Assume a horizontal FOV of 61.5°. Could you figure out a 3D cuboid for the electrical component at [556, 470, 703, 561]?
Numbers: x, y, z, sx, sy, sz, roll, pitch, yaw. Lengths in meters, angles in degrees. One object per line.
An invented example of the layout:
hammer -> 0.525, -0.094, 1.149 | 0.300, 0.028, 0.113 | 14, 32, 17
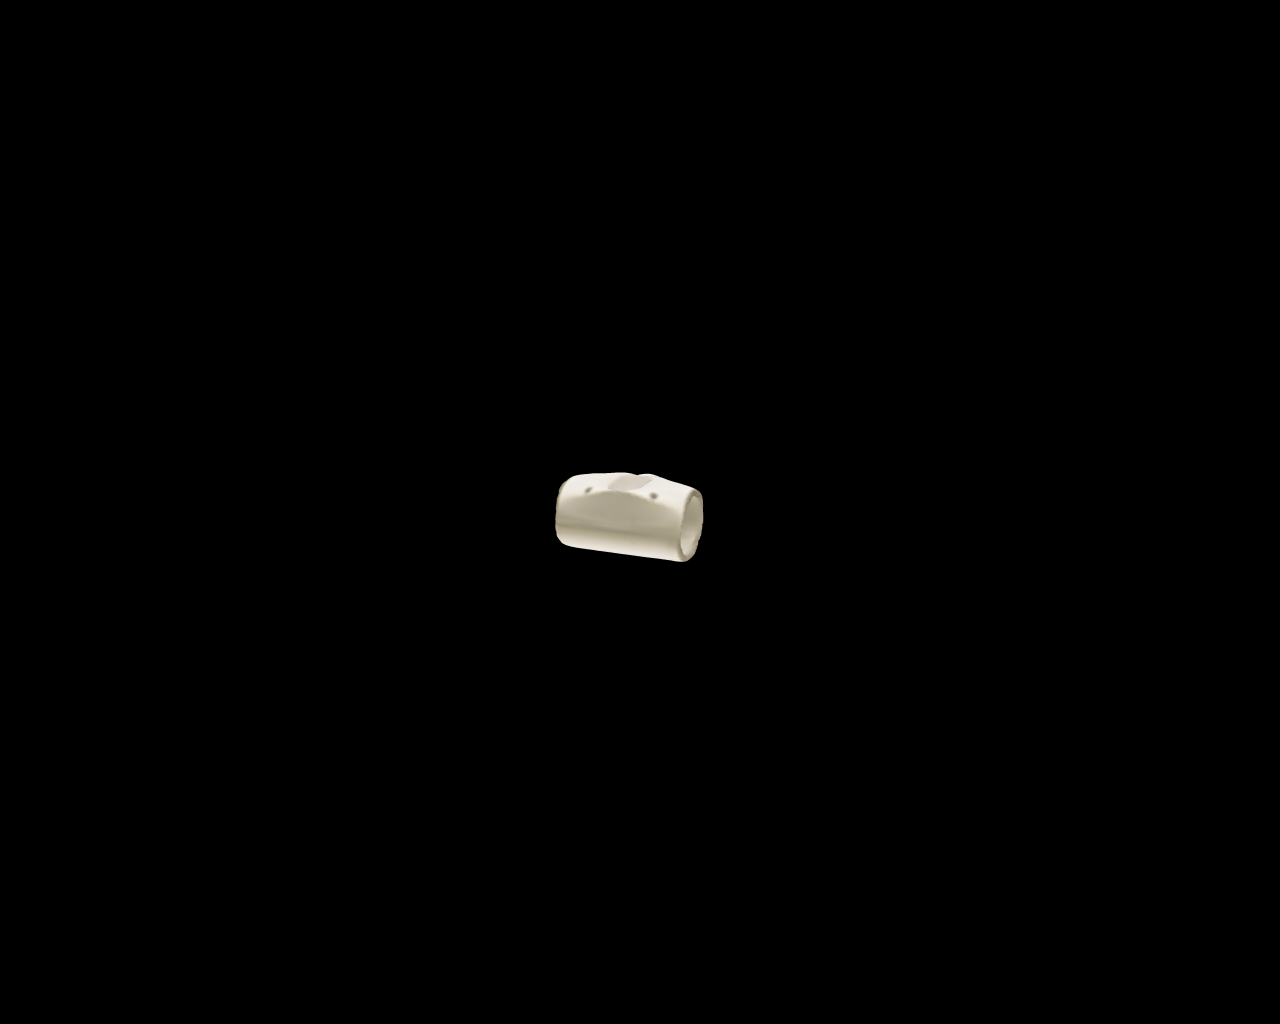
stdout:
electrical component -> 0.001, -0.003, 0.650 | 0.077, 0.043, 0.079 | 7, 20, 20
